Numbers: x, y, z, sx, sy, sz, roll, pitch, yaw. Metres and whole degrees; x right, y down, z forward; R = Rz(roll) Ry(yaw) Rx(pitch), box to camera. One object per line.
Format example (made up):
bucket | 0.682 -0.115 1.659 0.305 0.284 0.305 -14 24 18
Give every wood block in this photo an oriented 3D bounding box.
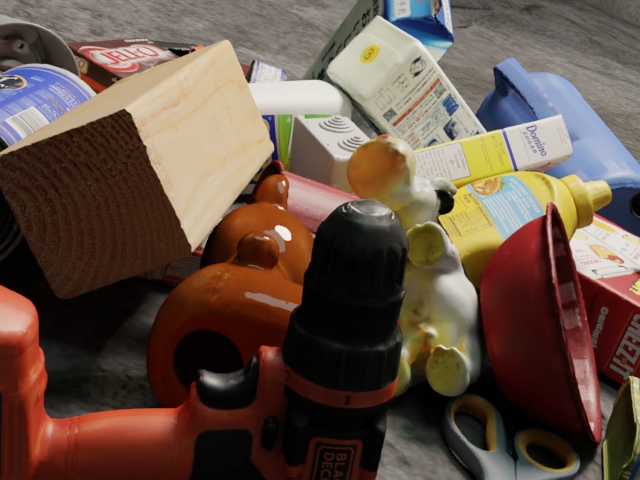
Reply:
wood block | -0.105 -0.052 0.668 0.091 0.090 0.206 -18 16 16

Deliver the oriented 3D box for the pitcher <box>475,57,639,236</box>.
pitcher | 0.247 -0.077 1.087 0.149 0.145 0.243 12 26 -18

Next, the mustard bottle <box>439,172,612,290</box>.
mustard bottle | 0.127 -0.006 0.798 0.191 0.058 0.096 -19 35 -4

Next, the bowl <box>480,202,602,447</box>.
bowl | 0.144 0.059 0.707 0.055 0.162 0.162 -12 14 18

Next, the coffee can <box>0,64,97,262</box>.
coffee can | -0.206 -0.051 0.689 0.103 0.103 0.140 21 22 3

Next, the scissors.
scissors | 0.117 0.149 0.601 0.096 0.016 0.202 15 22 -11

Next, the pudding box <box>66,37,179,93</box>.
pudding box | -0.166 -0.148 0.965 0.090 0.039 0.113 32 24 21

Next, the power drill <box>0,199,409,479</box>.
power drill | -0.060 0.063 0.458 0.187 0.184 0.057 6 21 -8

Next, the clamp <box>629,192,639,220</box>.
clamp | 0.334 0.010 0.893 0.171 0.039 0.120 25 26 -6

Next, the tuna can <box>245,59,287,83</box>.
tuna can | -0.060 -0.126 1.013 0.033 0.086 0.086 18 22 -10

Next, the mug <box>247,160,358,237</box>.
mug | -0.005 0.001 0.743 0.081 0.093 0.117 18 -1 -17

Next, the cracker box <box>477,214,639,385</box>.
cracker box | 0.215 0.031 0.889 0.214 0.072 0.163 33 26 29

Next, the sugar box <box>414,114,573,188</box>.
sugar box | 0.124 -0.061 0.935 0.176 0.048 0.093 -13 -7 -20

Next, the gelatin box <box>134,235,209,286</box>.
gelatin box | -0.102 0.004 0.744 0.089 0.030 0.073 12 21 -15

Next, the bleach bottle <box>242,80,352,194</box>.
bleach bottle | -0.084 -0.077 0.885 0.250 0.103 0.068 -13 34 -44

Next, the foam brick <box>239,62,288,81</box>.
foam brick | -0.078 -0.149 1.101 0.078 0.051 0.053 18 21 -4

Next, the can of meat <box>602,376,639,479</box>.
can of meat | 0.226 0.136 0.668 0.084 0.057 0.102 20 22 6

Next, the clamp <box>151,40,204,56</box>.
clamp | -0.166 -0.167 1.089 0.165 0.036 0.209 31 27 20
